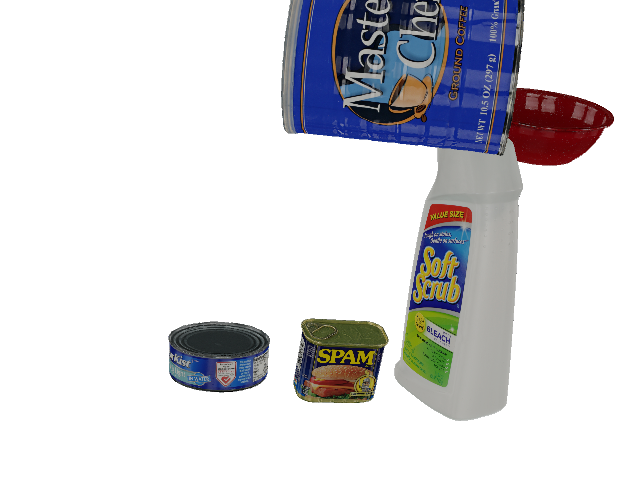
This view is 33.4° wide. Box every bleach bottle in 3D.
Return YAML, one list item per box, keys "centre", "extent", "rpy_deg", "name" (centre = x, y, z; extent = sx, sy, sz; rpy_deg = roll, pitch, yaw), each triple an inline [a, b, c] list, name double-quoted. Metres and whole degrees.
- centre: [0.112, 0.011, 0.845]
  extent: [0.068, 0.251, 0.103]
  rpy_deg: [-10, 23, -28]
  name: "bleach bottle"

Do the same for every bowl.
- centre: [0.243, -0.125, 1.199]
  extent: [0.162, 0.055, 0.162]
  rpy_deg: [5, 23, -2]
  name: "bowl"

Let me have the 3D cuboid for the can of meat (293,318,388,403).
- centre: [0.022, 0.144, 1.265]
  extent: [0.102, 0.084, 0.057]
  rpy_deg: [4, 24, -14]
  name: "can of meat"

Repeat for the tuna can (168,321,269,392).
- centre: [-0.086, 0.098, 0.907]
  extent: [0.086, 0.034, 0.086]
  rpy_deg: [3, 14, -1]
  name: "tuna can"

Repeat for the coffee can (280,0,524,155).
- centre: [0.052, -0.112, 0.680]
  extent: [0.140, 0.103, 0.103]
  rpy_deg: [7, 1, 5]
  name: "coffee can"
